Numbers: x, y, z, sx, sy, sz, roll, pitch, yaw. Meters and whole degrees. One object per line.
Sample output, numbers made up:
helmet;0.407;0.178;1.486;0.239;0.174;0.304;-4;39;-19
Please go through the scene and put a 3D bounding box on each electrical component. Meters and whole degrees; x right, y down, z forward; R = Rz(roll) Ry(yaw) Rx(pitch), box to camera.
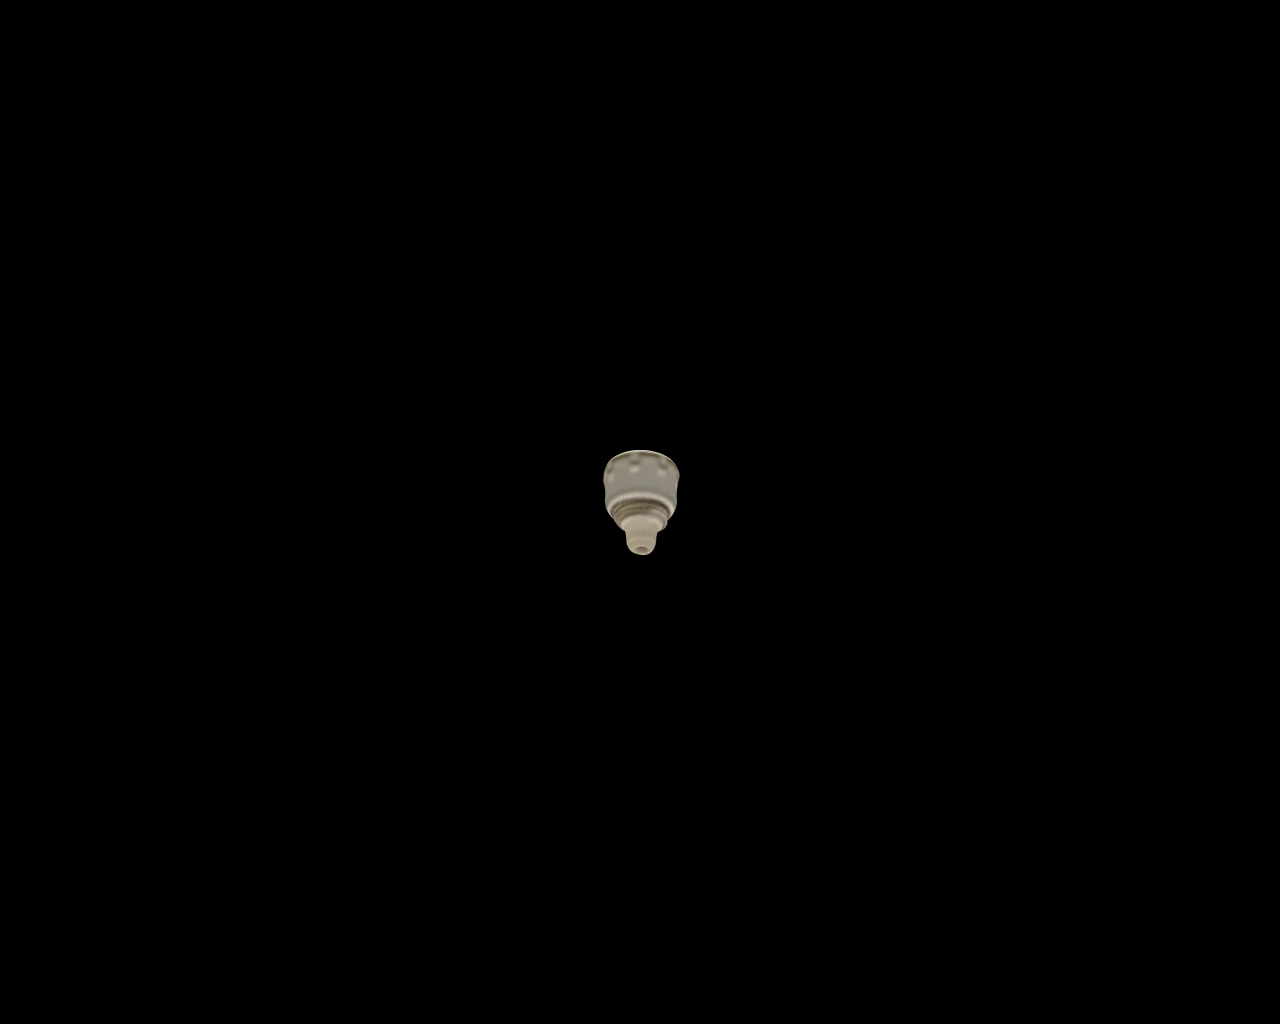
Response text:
electrical component;0.001;-0.003;0.650;0.048;0.062;0.048;0;-31;0
